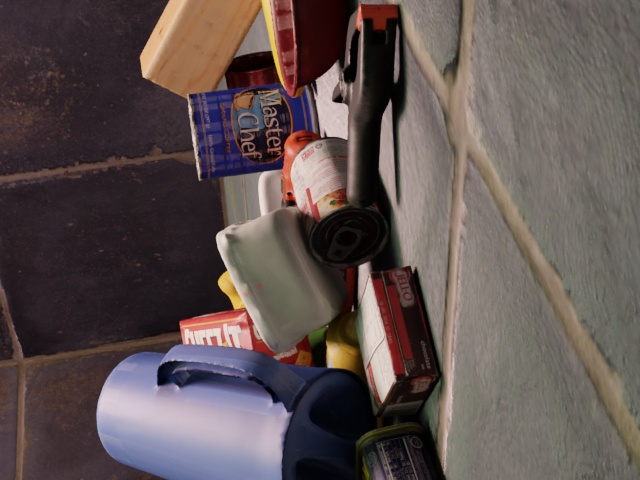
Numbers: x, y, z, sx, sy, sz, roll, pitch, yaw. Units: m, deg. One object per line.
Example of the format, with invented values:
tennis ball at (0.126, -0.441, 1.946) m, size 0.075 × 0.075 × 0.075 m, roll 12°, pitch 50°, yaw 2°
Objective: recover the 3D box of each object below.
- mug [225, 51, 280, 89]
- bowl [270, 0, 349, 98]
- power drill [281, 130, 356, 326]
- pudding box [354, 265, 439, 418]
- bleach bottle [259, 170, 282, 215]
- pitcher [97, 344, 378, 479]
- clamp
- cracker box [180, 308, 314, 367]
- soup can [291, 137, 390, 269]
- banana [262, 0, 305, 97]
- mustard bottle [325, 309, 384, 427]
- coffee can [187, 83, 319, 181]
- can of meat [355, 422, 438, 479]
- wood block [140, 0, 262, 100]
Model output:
mug at (-0.072, -0.196, 1.379) m, size 0.117 × 0.093 × 0.081 m, roll -51°, pitch -43°, yaw -56°
bowl at (-0.010, -0.212, 0.961) m, size 0.162 × 0.055 × 0.162 m, roll 172°, pitch 90°, yaw -83°
power drill at (-0.008, 0.001, 1.170) m, size 0.184 × 0.057 × 0.188 m, roll 89°, pitch 169°, yaw -45°
pudding box at (0.058, 0.083, 0.838) m, size 0.113 × 0.039 × 0.090 m, roll 104°, pitch 156°, yaw -65°
bleach bottle at (-0.051, -0.049, 1.438) m, size 0.251 × 0.068 × 0.102 m, roll -145°, pitch 49°, yaw -83°
pitcher at (-0.084, 0.157, 0.938) m, size 0.144 × 0.243 × 0.149 m, roll 1°, pitch -88°, yaw -53°
clamp at (0.034, -0.105, 0.807) m, size 0.171 × 0.039 × 0.120 m, roll 99°, pitch 161°, yaw -66°
cracker box at (-0.066, 0.176, 1.080) m, size 0.164 × 0.071 × 0.214 m, roll -14°, pitch 87°, yaw 58°
soup can at (0.015, -0.034, 0.919) m, size 0.102 × 0.068 × 0.068 m, roll -106°, pitch 11°, yaw -48°
banana at (-0.046, -0.251, 1.221) m, size 0.069 × 0.037 × 0.198 m, roll 21°, pitch -124°, yaw -76°
mustard bottle at (0.033, 0.122, 0.986) m, size 0.192 × 0.058 × 0.096 m, roll 91°, pitch 170°, yaw -54°
coffee can at (-0.078, -0.128, 1.242) m, size 0.103 × 0.140 × 0.103 m, roll 172°, pitch 90°, yaw -83°
can of meat at (0.066, 0.209, 0.848) m, size 0.102 × 0.057 × 0.084 m, roll 89°, pitch 167°, yaw -48°
wood block at (-0.133, -0.282, 1.306) m, size 0.206 × 0.090 × 0.091 m, roll -58°, pitch 23°, yaw 17°
